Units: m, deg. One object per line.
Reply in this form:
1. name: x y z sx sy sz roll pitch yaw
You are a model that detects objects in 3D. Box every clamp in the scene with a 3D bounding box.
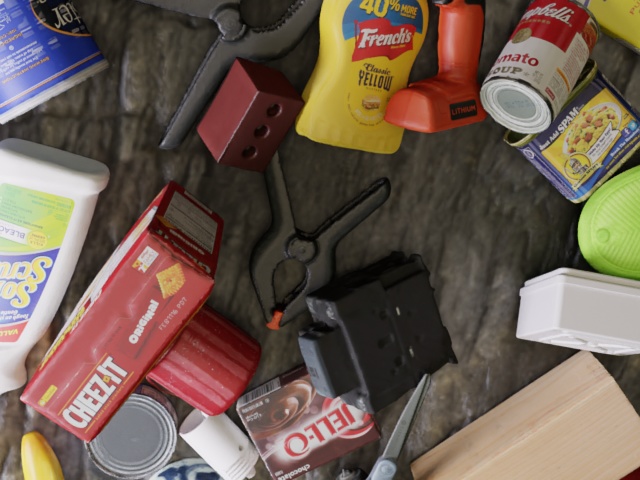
1. clamp: -0.006 0.001 0.968 0.120 0.039 0.171 11 106 0
2. clamp: -0.080 -0.177 0.920 0.210 0.036 0.164 -18 114 -3

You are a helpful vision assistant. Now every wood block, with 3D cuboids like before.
1. wood block: 0.199 0.205 1.004 0.206 0.090 0.091 -35 103 6

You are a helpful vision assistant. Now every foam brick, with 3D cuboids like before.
1. foam brick: -0.060 -0.106 0.914 0.052 0.051 0.078 9 123 -40

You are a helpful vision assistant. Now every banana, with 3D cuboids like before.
1. banana: -0.275 0.280 1.019 0.069 0.037 0.198 18 102 -10

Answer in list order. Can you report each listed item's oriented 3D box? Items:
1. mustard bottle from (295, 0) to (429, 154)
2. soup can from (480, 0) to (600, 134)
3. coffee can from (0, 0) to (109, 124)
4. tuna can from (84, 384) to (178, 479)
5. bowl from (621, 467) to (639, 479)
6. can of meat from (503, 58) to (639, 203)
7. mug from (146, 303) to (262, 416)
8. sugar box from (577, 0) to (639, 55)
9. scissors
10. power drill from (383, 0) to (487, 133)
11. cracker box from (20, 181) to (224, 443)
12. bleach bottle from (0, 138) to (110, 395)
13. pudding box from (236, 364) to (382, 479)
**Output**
1. mustard bottle: 0.044 -0.174 0.914 0.096 0.058 0.192 7 103 -28
2. soup can: 0.186 -0.149 0.906 0.068 0.069 0.102 37 66 -11
3. coffee can: -0.252 -0.181 0.875 0.103 0.103 0.140 -28 104 3
4. tuna can: -0.176 0.179 1.003 0.086 0.034 0.086 -1 103 -4
5. bowl: 0.287 0.288 1.047 0.162 0.055 0.162 -1 103 -3
6. can of meat: 0.230 -0.096 0.950 0.084 0.057 0.102 42 98 -14
7. mug: -0.114 0.111 0.969 0.081 0.093 0.117 37 129 -16
8. sugar box: 0.268 -0.224 0.926 0.176 0.048 0.093 28 100 -11
9. scissors: 0.071 0.222 0.968 0.096 0.016 0.202 36 102 -9
10. power drill: 0.099 -0.186 0.873 0.057 0.184 0.188 21 114 35
11. cracker box: -0.152 0.051 0.880 0.072 0.214 0.164 36 99 -11
12. bleach bottle: -0.268 0.042 0.951 0.102 0.068 0.251 16 104 -7
13. pudding box: -0.011 0.167 1.007 0.113 0.039 0.090 -25 104 2
